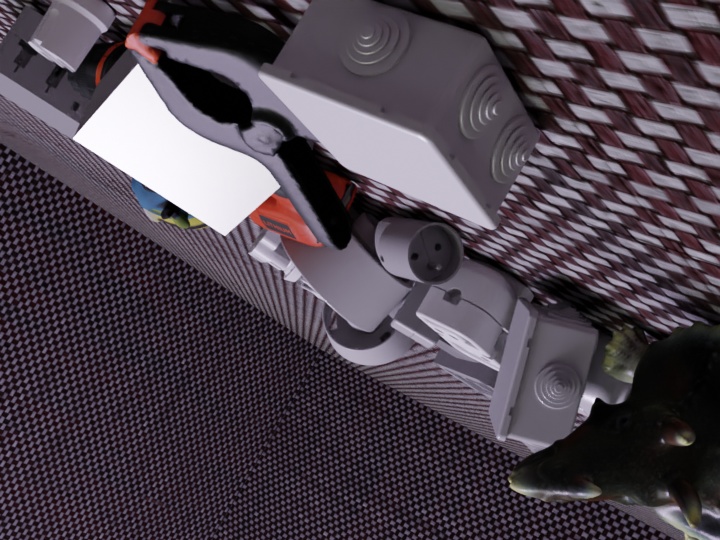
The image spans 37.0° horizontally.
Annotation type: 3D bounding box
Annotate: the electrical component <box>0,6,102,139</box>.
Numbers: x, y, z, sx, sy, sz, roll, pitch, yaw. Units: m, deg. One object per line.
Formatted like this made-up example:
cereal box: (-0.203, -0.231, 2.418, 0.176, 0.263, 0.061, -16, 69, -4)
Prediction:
electrical component: (-0.247, -0.158, 0.868, 0.089, 0.061, 0.150, 33, 172, -20)

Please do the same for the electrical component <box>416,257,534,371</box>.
electrical component: (0.092, 0.031, 0.808, 0.054, 0.059, 0.095, 25, 171, 36)

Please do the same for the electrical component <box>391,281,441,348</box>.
electrical component: (0.075, 0.035, 0.877, 0.077, 0.065, 0.047, 31, 173, 2)

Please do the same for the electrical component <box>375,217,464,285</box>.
electrical component: (0.037, -0.015, 0.775, 0.043, 0.043, 0.081, 34, 173, -23)

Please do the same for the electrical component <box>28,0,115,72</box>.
electrical component: (-0.188, -0.157, 0.697, 0.040, 0.046, 0.040, 30, 173, 4)

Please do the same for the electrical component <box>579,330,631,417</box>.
electrical component: (0.185, 0.083, 0.813, 0.059, 0.053, 0.095, 26, 172, 34)

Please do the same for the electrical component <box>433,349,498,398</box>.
electrical component: (0.135, 0.093, 1.069, 0.078, 0.057, 0.113, 33, 172, -23)

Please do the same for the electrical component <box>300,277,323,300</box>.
electrical component: (-0.036, 0.012, 1.280, 0.081, 0.042, 0.064, 25, 168, 34)

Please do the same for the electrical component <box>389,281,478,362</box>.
electrical component: (0.077, 0.038, 0.938, 0.095, 0.053, 0.059, 32, 173, -11)

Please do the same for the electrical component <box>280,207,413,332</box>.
electrical component: (-0.004, -0.011, 0.848, 0.108, 0.060, 0.108, 45, -168, -12)

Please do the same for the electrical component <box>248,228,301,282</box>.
electrical component: (-0.079, -0.024, 1.138, 0.057, 0.058, 0.078, 35, 172, -9)

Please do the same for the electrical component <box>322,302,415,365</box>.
electrical component: (0.010, 0.052, 1.158, 0.099, 0.099, 0.064, 28, 166, 24)

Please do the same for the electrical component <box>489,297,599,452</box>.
electrical component: (0.125, 0.070, 0.735, 0.048, 0.099, 0.099, 14, -175, 2)

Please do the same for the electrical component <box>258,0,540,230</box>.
electrical component: (0.020, -0.068, 0.451, 0.100, 0.048, 0.100, 26, 172, 32)
